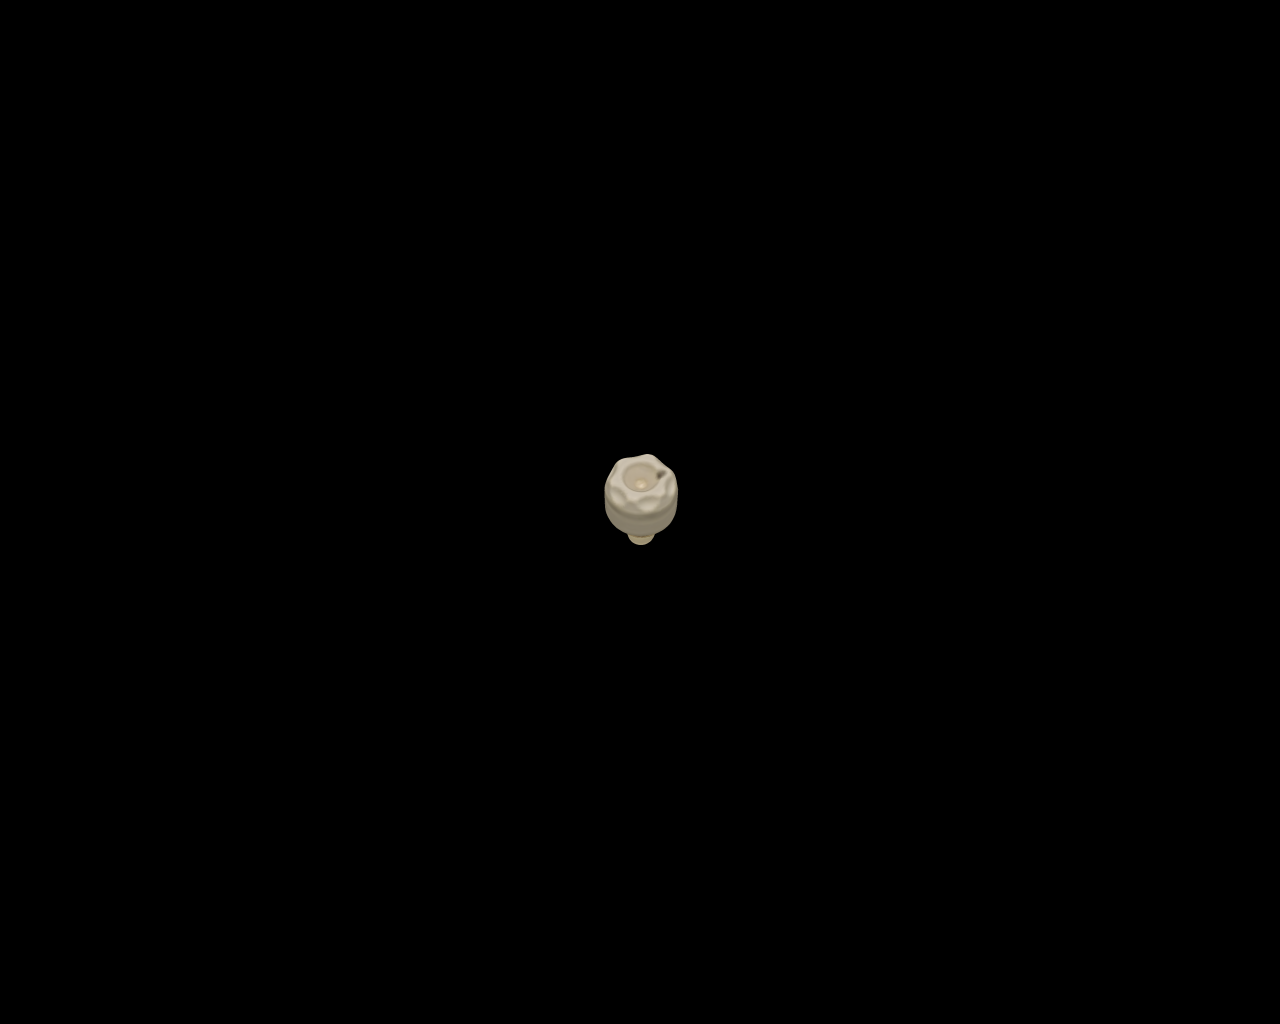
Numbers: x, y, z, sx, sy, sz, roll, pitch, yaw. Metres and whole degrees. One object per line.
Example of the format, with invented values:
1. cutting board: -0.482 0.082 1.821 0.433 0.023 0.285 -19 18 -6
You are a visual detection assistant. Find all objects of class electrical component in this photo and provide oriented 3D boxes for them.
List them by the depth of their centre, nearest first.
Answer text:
1. electrical component: 0.001 -0.003 0.650 0.043 0.043 0.062 0 -38 0
